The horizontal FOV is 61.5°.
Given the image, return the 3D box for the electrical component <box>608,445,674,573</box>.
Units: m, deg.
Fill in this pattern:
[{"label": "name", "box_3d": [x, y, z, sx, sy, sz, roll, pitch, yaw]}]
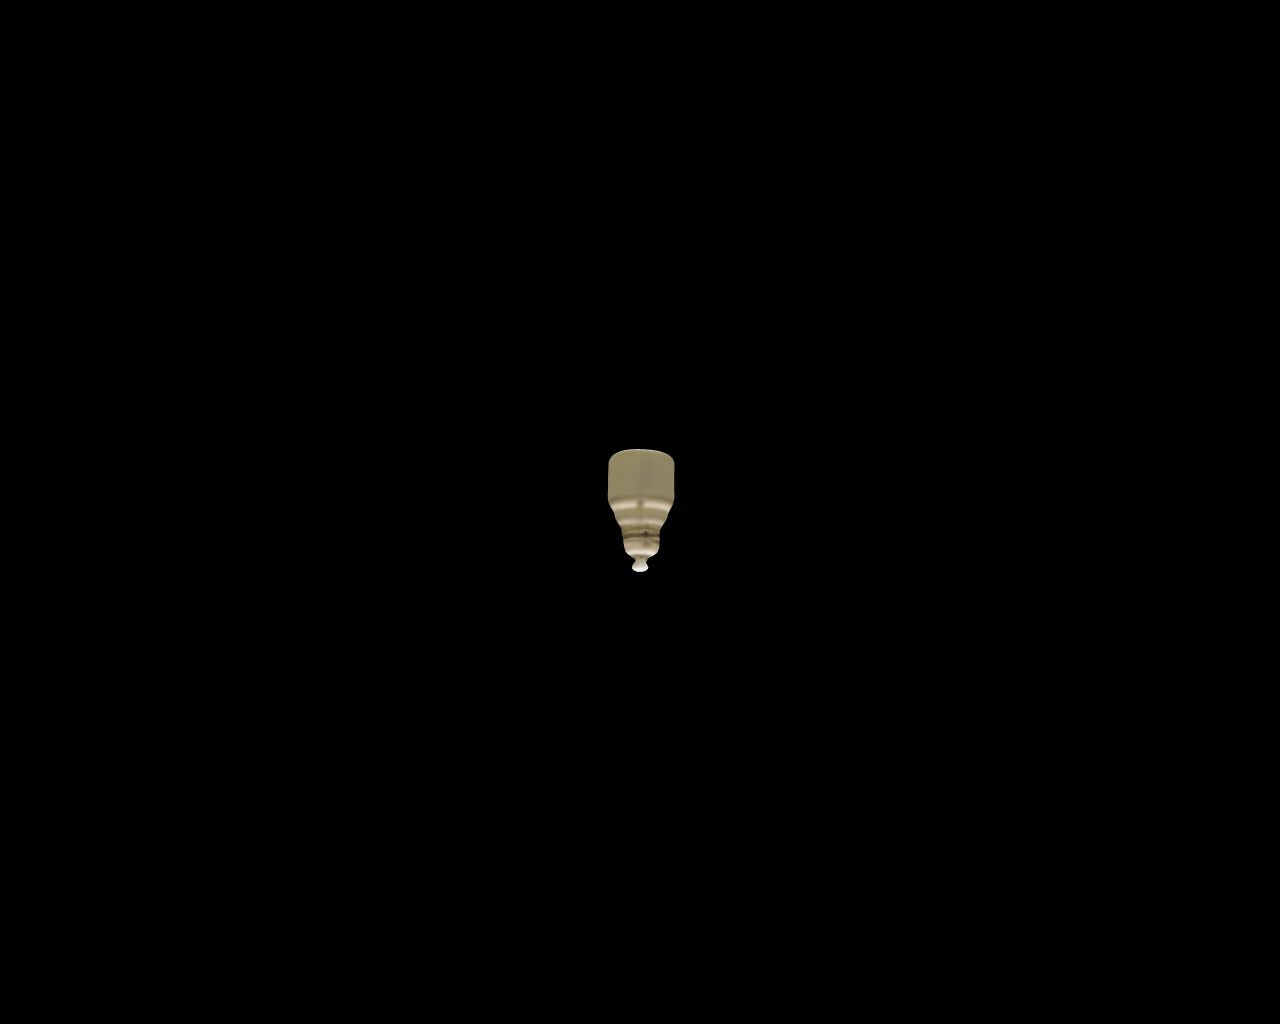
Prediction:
[{"label": "electrical component", "box_3d": [0.001, -0.003, 0.650, 0.040, 0.078, 0.040, 0, -12, 0]}]
